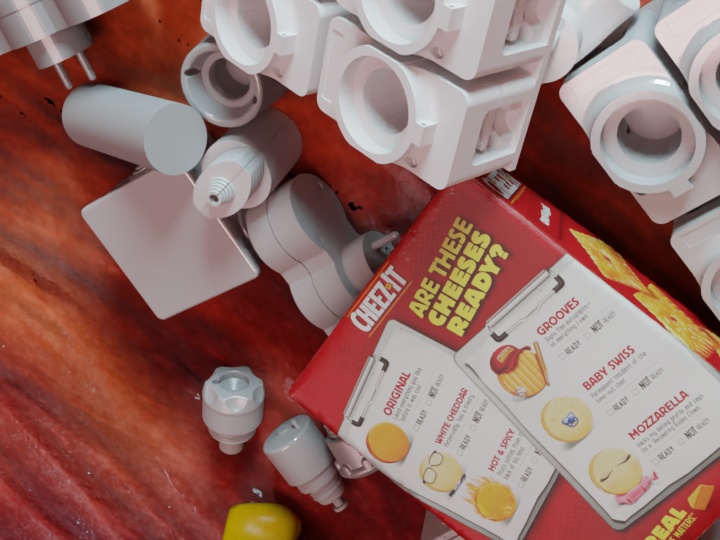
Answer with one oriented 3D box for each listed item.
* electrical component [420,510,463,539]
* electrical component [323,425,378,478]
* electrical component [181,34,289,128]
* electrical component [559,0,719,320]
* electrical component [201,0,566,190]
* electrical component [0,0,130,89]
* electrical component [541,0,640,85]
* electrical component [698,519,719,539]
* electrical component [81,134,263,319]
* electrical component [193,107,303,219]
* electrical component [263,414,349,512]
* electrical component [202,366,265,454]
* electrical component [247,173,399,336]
[{"bbox_3d":[0.097,0.182,0.727,0.096,0.061,0.062,41,126,-16],"label":"electrical component"},{"bbox_3d":[-0.005,0.106,0.726,0.048,0.048,0.062,-23,103,31],"label":"electrical component"},{"bbox_3d":[-0.070,-0.113,0.612,0.055,0.047,0.055,10,123,15],"label":"electrical component"},{"bbox_3d":[0.198,-0.052,0.538,0.105,0.060,0.186,-32,105,33],"label":"electrical component"},{"bbox_3d":[0.000,-0.130,0.516,0.186,0.060,0.105,38,132,32],"label":"electrical component"},{"bbox_3d":[-0.182,-0.142,0.634,0.138,0.052,0.073,-13,115,28],"label":"electrical component"},{"bbox_3d":[0.091,-0.116,0.527,0.077,0.079,0.043,-34,105,34],"label":"electrical component"},{"bbox_3d":[0.218,0.203,0.657,0.057,0.113,0.078,27,126,7],"label":"electrical component"},{"bbox_3d":[-0.111,-0.028,0.680,0.100,0.048,0.099,-23,110,31],"label":"electrical component"},{"bbox_3d":[-0.068,-0.059,0.624,0.043,0.081,0.043,10,123,15],"label":"electrical component"},{"bbox_3d":[-0.035,0.138,0.759,0.040,0.040,0.078,-25,109,32],"label":"electrical component"},{"bbox_3d":[-0.090,0.101,0.756,0.043,0.043,0.062,15,125,12],"label":"electrical component"},{"bbox_3d":[0.000,0.000,0.652,0.074,0.052,0.138,-27,108,32],"label":"electrical component"}]
